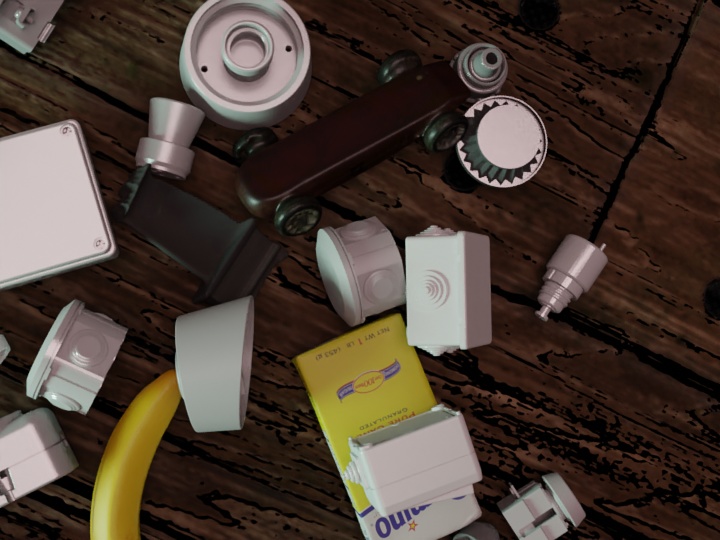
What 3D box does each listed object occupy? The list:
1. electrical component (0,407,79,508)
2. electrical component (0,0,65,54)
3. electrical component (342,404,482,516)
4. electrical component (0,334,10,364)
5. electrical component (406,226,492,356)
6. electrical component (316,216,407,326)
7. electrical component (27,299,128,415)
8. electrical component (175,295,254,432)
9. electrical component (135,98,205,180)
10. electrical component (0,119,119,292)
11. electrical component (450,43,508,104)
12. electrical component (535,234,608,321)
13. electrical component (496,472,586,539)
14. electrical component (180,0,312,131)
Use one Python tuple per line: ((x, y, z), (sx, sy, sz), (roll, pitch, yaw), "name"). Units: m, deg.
((-0.271, 0.145, 0.812), (0.095, 0.054, 0.059), (-26, 90, -8), "electrical component")
((-0.251, -0.233, 0.834), (0.063, 0.079, 0.121), (33, 82, -26), "electrical component")
((0.035, 0.146, 0.802), (0.096, 0.062, 0.061), (-19, 91, -9), "electrical component")
((-0.304, 0.058, 0.813), (0.057, 0.058, 0.078), (43, 82, 0), "electrical component")
((0.070, 0.016, 0.843), (0.048, 0.100, 0.099), (-2, 89, 19), "electrical component")
((0.000, 0.000, 0.844), (0.051, 0.080, 0.080), (-18, 89, -13), "electrical component")
((-0.214, 0.067, 0.813), (0.051, 0.080, 0.080), (26, 83, -10), "electrical component")
((-0.105, 0.073, 0.817), (0.064, 0.099, 0.099), (-10, 88, -1), "electrical component")
((-0.150, -0.103, 0.848), (0.045, 0.045, 0.055), (14, 85, -6), "electrical component")
((-0.252, -0.047, 0.826), (0.109, 0.056, 0.108), (-17, 89, -8), "electrical component")
((0.100, -0.164, 0.875), (0.048, 0.062, 0.048), (0, 86, -7), "electrical component")
((0.170, 0.007, 0.884), (0.040, 0.040, 0.078), (36, 83, -4), "electrical component")
((0.147, 0.195, 0.867), (0.055, 0.048, 0.066), (-33, 91, -1), "electrical component")
((-0.090, -0.169, 0.852), (0.108, 0.060, 0.108), (0, 86, -7), "electrical component")
